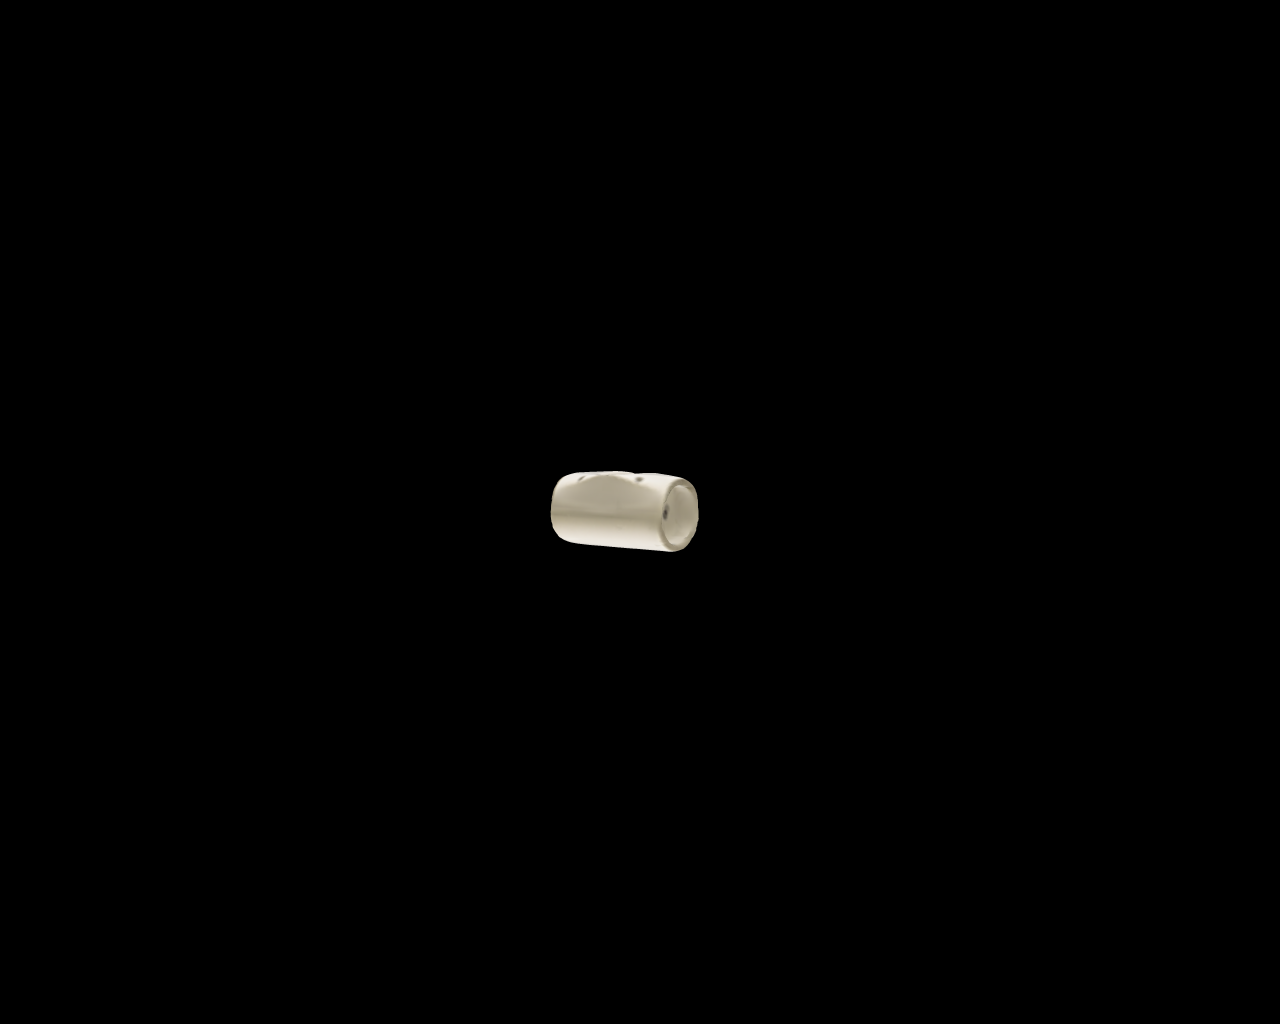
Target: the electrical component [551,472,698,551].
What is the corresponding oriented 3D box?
[{"bbox_3d":[0.001,-0.003,0.650,0.077,0.043,0.079,4,7,33],"label":"electrical component"}]
